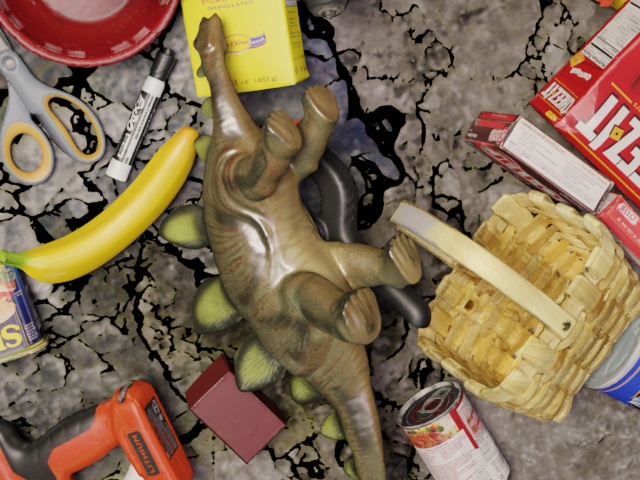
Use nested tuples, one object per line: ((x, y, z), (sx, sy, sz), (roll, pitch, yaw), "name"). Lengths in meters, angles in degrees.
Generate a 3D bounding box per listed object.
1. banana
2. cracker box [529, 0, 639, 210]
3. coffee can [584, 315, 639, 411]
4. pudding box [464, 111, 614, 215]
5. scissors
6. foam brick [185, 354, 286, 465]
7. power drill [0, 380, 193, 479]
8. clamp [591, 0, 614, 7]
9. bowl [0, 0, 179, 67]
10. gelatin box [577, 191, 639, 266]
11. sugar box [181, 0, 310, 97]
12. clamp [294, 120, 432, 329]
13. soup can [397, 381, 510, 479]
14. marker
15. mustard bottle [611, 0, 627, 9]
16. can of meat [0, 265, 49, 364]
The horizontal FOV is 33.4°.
((-0.176, -0.020, 0.910), (0.197, 0.069, 0.037), (-38, 65, -11), "banana")
((0.322, -0.140, 0.944), (0.164, 0.072, 0.214), (37, 104, -24), "cracker box")
((0.329, 0.119, 1.011), (0.140, 0.103, 0.103), (27, 94, -15), "coffee can")
((0.194, -0.071, 0.956), (0.113, 0.090, 0.039), (31, 92, -15), "pudding box")
((-0.268, -0.129, 0.894), (0.096, 0.016, 0.201), (-45, 105, 0), "scissors")
((-0.077, 0.152, 0.964), (0.051, 0.053, 0.078), (-44, 104, -1), "foam brick")
((-0.210, 0.216, 0.927), (0.188, 0.057, 0.184), (-22, 100, 8), "power drill")
((0.211, -0.282, 0.919), (0.120, 0.039, 0.171), (-10, 78, 12), "clamp")
((-0.193, -0.223, 0.871), (0.162, 0.055, 0.162), (-2, 101, -11), "bowl")
((0.270, -0.015, 0.981), (0.073, 0.089, 0.030), (44, 90, -15), "gelatin box")
((-0.070, -0.213, 0.886), (0.093, 0.048, 0.176), (-6, 105, 18), "sugar box")
((-0.006, 0.001, 0.937), (0.165, 0.036, 0.210), (-24, 87, 36), "clamp")
((0.127, 0.193, 1.003), (0.068, 0.068, 0.102), (-33, 105, -4), "soup can")
((-0.153, -0.109, 0.919), (0.020, 0.020, 0.121), (22, 95, -14), "marker")
((0.304, -0.253, 0.960), (0.191, 0.058, 0.096), (-9, 106, -10), "mustard bottle")
((-0.293, 0.064, 0.905), (0.102, 0.057, 0.084), (-18, 101, -8), "can of meat")
